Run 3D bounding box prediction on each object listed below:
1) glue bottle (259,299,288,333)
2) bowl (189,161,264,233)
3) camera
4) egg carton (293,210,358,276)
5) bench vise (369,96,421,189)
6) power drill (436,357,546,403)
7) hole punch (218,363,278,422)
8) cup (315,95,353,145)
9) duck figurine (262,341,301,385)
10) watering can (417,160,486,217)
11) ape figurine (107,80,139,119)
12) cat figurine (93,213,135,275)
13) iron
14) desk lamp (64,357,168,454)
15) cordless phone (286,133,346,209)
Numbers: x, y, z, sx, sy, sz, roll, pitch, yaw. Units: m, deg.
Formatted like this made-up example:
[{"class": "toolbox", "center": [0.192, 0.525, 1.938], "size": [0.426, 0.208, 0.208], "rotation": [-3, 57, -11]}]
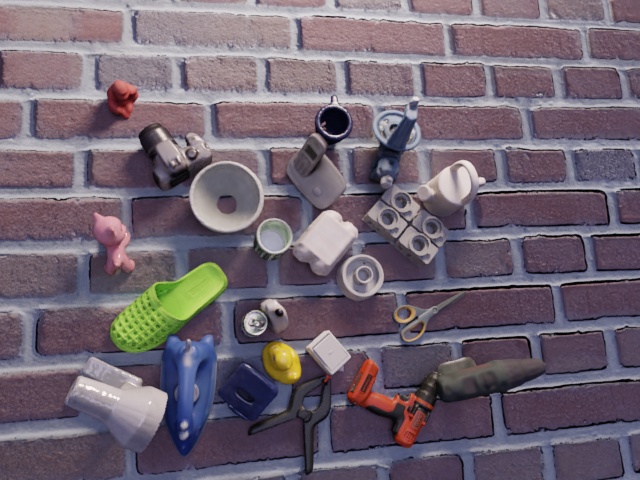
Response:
[{"class": "glue bottle", "center": [-0.095, 0.160, 1.231], "size": [0.037, 0.173, 0.078], "rotation": [-33, 86, -15]}, {"class": "bowl", "center": [-0.213, -0.090, 1.310], "size": [0.167, 0.074, 0.167], "rotation": [2, 78, -10]}, {"class": "camera", "center": [-0.335, -0.207, 1.297], "size": [0.143, 0.100, 0.137], "rotation": [-35, 87, -15]}, {"class": "egg carton", "center": [0.012, 0.005, 1.338], "size": [0.107, 0.069, 0.150], "rotation": [39, 74, -1]}, {"class": "bench vise", "center": [0.191, -0.229, 1.343], "size": [0.121, 0.219, 0.207], "rotation": [-4, 79, -11]}, {"class": "power drill", "center": [0.351, 0.303, 1.270], "size": [0.230, 0.208, 0.075], "rotation": [-13, 81, -13]}, {"class": "hole punch", "center": [-0.154, 0.328, 1.227], "size": [0.108, 0.091, 0.101], "rotation": [39, 74, -1]}, {"class": "cup", "center": [0.026, -0.282, 1.386], "size": [0.092, 0.095, 0.118], "rotation": [2, 78, -10]}, {"class": "duck figurine", "center": [-0.080, 0.270, 1.256], "size": [0.077, 0.086, 0.104], "rotation": [-36, 87, -15]}, {"class": "watering can", "center": [0.315, -0.122, 1.358], "size": [0.173, 0.194, 0.101], "rotation": [-36, 87, -15]}, {"class": "ape figurine", "center": [-0.453, -0.332, 1.305], "size": [0.078, 0.092, 0.076], "rotation": [-33, 86, -15]}, {"class": "cat figurine", "center": [-0.443, 0.005, 1.224], "size": [0.067, 0.117, 0.128], "rotation": [-12, 81, -13]}, {"class": "iron", "center": [-0.274, 0.323, 1.179], "size": [0.119, 0.141, 0.258], "rotation": [2, 78, -10]}, {"class": "desk lamp", "center": [-0.401, 0.318, 1.118], "size": [0.203, 0.213, 0.118], "rotation": [26, 75, -5]}, {"class": "cordless phone", "center": [0.001, -0.161, 1.310], "size": [0.094, 0.185, 0.147], "rotation": [-43, 89, -16]}]
